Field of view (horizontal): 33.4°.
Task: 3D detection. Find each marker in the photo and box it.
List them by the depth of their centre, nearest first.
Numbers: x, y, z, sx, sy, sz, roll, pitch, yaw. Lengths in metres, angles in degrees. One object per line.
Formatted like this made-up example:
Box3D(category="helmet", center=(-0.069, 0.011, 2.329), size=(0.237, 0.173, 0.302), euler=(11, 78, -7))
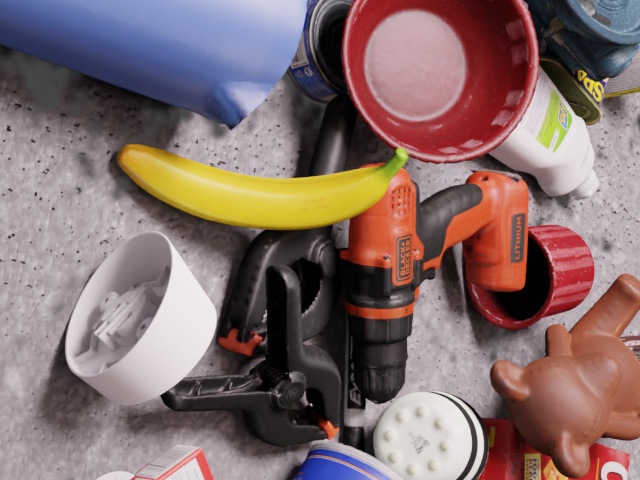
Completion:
Box3D(category="marker", center=(0.028, 0.115, 0.846), size=(0.020, 0.020, 0.121), euler=(7, 82, -40))

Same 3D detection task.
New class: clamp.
Box3D(category="clamp", center=(-0.026, 0.090, 0.754), size=(0.120, 0.039, 0.171), euler=(-48, 142, 3))
Box3D(category="clamp", center=(-0.005, 0.001, 0.808), size=(0.209, 0.036, 0.164), euler=(-42, 122, -33))

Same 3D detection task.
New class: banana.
Box3D(category="banana", center=(-0.039, -0.038, 0.742), size=(0.197, 0.037, 0.070), euler=(-1, 122, -4))

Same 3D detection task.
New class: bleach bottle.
Box3D(category="bleach bottle", center=(0.176, -0.109, 0.963), size=(0.250, 0.068, 0.102), euler=(40, 66, -35))

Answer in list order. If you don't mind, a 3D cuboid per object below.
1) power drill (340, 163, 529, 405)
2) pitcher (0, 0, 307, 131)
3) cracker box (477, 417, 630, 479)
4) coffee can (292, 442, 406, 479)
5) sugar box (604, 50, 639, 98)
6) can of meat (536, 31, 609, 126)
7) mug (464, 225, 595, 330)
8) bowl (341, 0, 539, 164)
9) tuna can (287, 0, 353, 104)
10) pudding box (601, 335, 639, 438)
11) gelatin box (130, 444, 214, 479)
Box3D(category="power drill", center=(0.092, 0.023, 0.846), size=(0.187, 0.057, 0.184), euler=(-15, 111, -46))
Box3D(category="pitcher", center=(-0.140, -0.172, 0.659), size=(0.242, 0.149, 0.145), euler=(13, 103, -37))
Box3D(category="cracker box", center=(0.189, 0.250, 0.929), size=(0.213, 0.072, 0.164), euler=(22, 73, -44))
Box3D(category="coffee can", center=(0.002, 0.230, 0.759), size=(0.102, 0.103, 0.140), euler=(51, 57, -26))
Box3D(category="sugar box", center=(0.291, -0.230, 1.049), size=(0.048, 0.094, 0.176), euler=(-40, 113, -37))
Box3D(category="can of meat", center=(0.235, -0.171, 1.021), size=(0.102, 0.058, 0.084), euler=(39, 61, -33))
Box3D(category="mug", center=(0.183, 0.019, 0.951), size=(0.081, 0.093, 0.117), euler=(-6, 55, -46))
Box3D(category="bowl", center=(0.084, -0.138, 0.821), size=(0.162, 0.055, 0.162), euler=(0, 92, -17))
Box3D(category="tuna can", center=(0.012, -0.152, 0.841), size=(0.085, 0.034, 0.086), euler=(4, 84, -41))
Box3D(category="pudding box", center=(0.278, 0.138, 0.997), size=(0.039, 0.114, 0.090), euler=(-29, 105, -51))
Box3D(category="gelatin box", center=(-0.099, 0.178, 0.646), size=(0.089, 0.030, 0.073), euler=(-31, 109, -38))
